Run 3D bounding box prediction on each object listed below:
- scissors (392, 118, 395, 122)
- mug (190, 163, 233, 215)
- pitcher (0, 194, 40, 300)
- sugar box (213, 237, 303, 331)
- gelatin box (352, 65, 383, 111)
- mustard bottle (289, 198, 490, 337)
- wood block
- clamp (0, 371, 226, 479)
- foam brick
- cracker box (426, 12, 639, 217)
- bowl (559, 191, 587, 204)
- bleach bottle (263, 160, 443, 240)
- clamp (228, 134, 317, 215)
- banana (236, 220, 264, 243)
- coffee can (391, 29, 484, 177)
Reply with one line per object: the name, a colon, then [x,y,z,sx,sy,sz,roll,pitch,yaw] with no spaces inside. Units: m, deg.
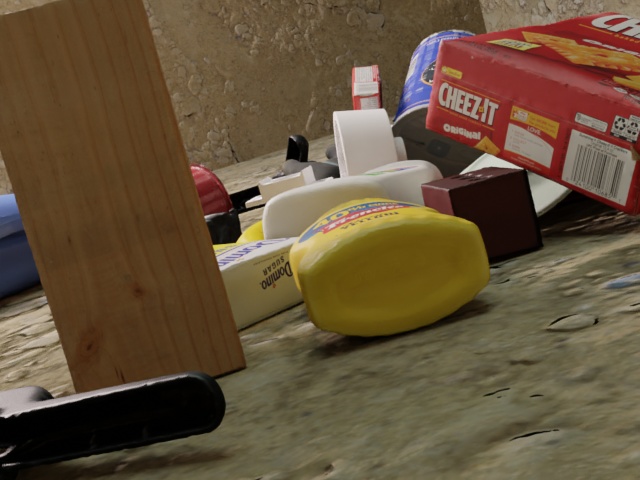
scissors: [0.188,-0.123,1.203,0.202,0.016,0.096,7,2,15]
mug: [-0.156,-0.019,1.150,0.081,0.093,0.117,-28,-18,-38]
pitcher: [-0.373,0.007,1.218,0.149,0.145,0.242,21,17,17]
sugar box: [-0.087,0.032,0.746,0.093,0.048,0.177,-22,9,-42]
gelatin box: [0.052,-0.132,1.100,0.030,0.073,0.089,-5,27,5]
mustard bottle: [0.031,0.009,0.623,0.096,0.058,0.191,-17,7,-3]
wood block: [-0.115,-0.022,0.579,0.090,0.206,0.091,-17,8,-12]
clamp: [-0.156,0.095,0.455,0.164,0.036,0.210,-21,7,-36]
foam brick: [0.103,-0.017,0.685,0.053,0.051,0.078,-16,7,-6]
cracker box: [0.203,-0.098,0.726,0.213,0.072,0.164,-19,36,-42]
bowl: [0.212,-0.072,0.861,0.162,0.055,0.162,-16,7,2]
bleach bottle: [0.041,-0.027,0.857,0.103,0.068,0.250,-12,6,17]
clamp: [-0.046,-0.059,1.241,0.120,0.039,0.171,-33,-19,5]
banana: [-0.024,0.000,0.905,0.070,0.037,0.197,7,17,21]
coffee can: [0.132,-0.136,1.101,0.103,0.102,0.140,-12,38,27]
